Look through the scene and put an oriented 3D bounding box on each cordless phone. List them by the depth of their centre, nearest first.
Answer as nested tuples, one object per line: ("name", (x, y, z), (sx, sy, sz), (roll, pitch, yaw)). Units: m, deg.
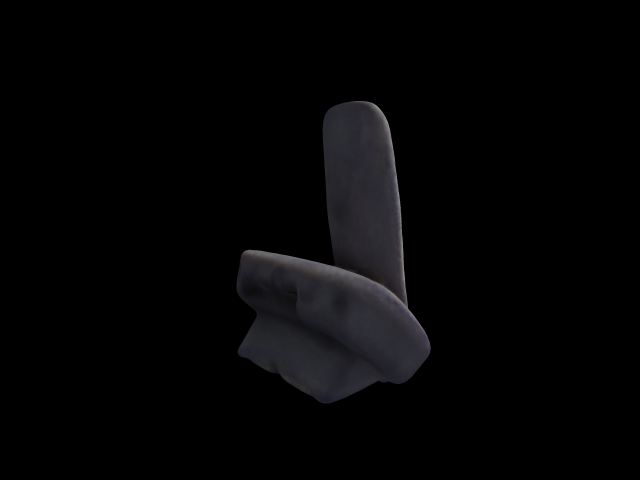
("cordless phone", (0.004, 0.001, 0.400), (0.094, 0.185, 0.147), (-8, 12, -43))
